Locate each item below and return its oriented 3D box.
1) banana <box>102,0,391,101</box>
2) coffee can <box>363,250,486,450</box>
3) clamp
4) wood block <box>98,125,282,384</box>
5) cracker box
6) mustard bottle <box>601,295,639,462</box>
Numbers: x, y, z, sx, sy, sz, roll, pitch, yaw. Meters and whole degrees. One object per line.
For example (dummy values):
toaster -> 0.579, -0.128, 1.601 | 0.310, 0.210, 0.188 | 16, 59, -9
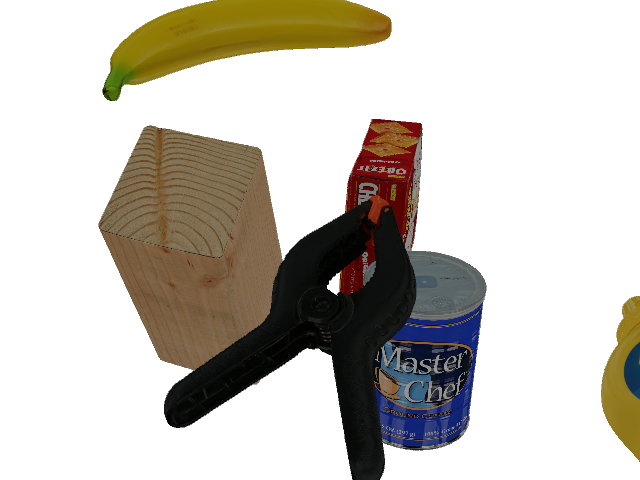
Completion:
banana -> -0.054, -0.130, 0.692 | 0.197, 0.070, 0.037 | -18, -36, -18
coffee can -> 0.085, 0.094, 0.923 | 0.103, 0.140, 0.103 | 2, 29, -1
clamp -> 0.010, 0.052, 0.566 | 0.120, 0.171, 0.039 | 26, -26, 20
wood block -> -0.086, 0.018, 0.798 | 0.090, 0.090, 0.206 | 13, -29, 12
cracker box -> 0.071, -0.032, 1.225 | 0.072, 0.164, 0.213 | 6, 23, 8
mustard bottle -> 0.209, 0.095, 0.585 | 0.096, 0.058, 0.191 | -8, 35, -4
